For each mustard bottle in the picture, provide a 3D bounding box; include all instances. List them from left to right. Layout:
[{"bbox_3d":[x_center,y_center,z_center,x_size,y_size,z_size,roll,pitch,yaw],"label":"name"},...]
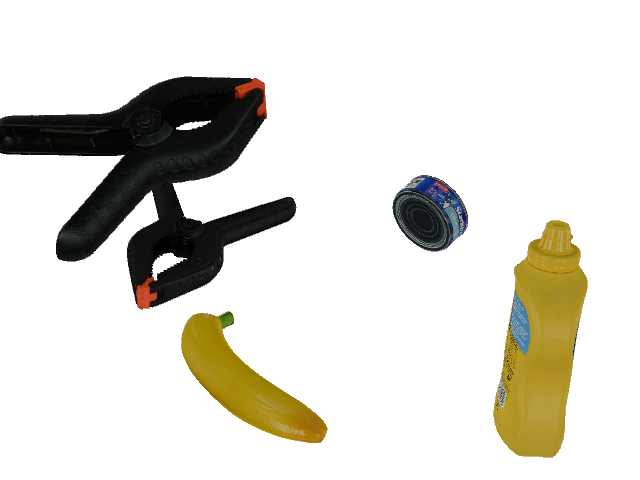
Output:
[{"bbox_3d":[0.181,0.074,0.873,0.058,0.192,0.096,4,24,2],"label":"mustard bottle"}]

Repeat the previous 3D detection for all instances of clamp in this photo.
[{"bbox_3d":[-0.116,-0.063,0.656,0.171,0.120,0.039,-31,-27,-28],"label":"clamp"},{"bbox_3d":[-0.140,-0.008,1.068,0.165,0.036,0.209,20,40,17],"label":"clamp"}]

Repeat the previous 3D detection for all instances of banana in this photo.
[{"bbox_3d":[-0.066,0.103,0.854,0.069,0.037,0.198,-10,30,-24],"label":"banana"}]

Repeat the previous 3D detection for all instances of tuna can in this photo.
[{"bbox_3d":[0.125,-0.030,1.227,0.033,0.086,0.086,-40,24,-32],"label":"tuna can"}]
